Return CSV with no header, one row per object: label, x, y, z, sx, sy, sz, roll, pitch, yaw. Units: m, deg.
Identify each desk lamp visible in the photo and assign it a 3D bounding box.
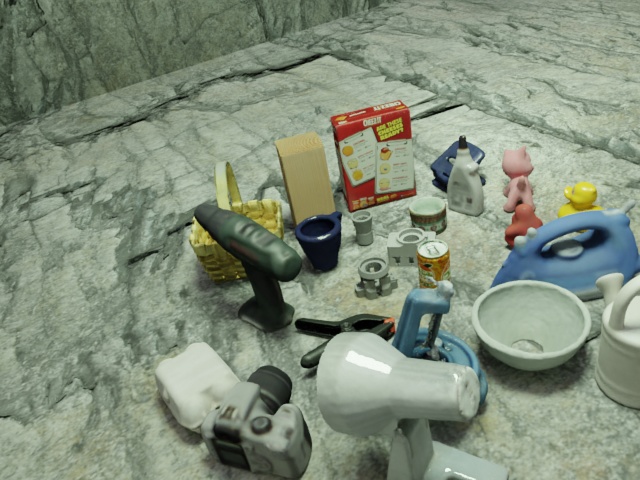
desk lamp,0.110,0.214,0.672,0.202,0.214,0.118,10,39,30

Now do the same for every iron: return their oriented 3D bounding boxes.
iron,0.401,0.017,0.946,0.258,0.142,0.118,-12,33,-1

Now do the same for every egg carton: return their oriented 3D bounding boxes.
egg carton,-0.188,0.224,0.881,0.107,0.069,0.149,-29,37,-25

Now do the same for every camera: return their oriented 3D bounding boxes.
camera,-0.077,0.239,0.797,0.142,0.101,0.137,4,36,22

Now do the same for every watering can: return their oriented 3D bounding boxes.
watering can,0.415,0.114,0.748,0.101,0.194,0.172,-24,35,-18

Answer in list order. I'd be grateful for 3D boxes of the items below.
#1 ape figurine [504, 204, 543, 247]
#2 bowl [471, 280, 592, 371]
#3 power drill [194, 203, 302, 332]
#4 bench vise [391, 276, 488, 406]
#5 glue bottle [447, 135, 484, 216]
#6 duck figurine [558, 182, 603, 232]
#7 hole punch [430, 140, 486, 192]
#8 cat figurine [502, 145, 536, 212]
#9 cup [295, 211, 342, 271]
ape figurine,0.381,-0.028,1.065,0.078,0.092,0.076,-12,33,-1
bowl,0.311,0.138,0.853,0.167,0.075,0.167,-8,33,6
power drill,-0.119,0.050,0.996,0.228,0.209,0.076,18,43,37
bench vise,0.116,0.157,0.751,0.207,0.220,0.121,-18,34,-10
glue bottle,0.298,-0.135,1.179,0.077,0.173,0.037,22,46,40
duck figurine,0.507,-0.068,1.092,0.078,0.086,0.104,-28,36,-23
hole punch,0.311,-0.164,1.293,0.101,0.091,0.108,-24,35,-18
cat figurine,0.415,-0.137,1.197,0.067,0.118,0.128,-2,34,14
cup,0.010,0.004,1.129,0.091,0.095,0.118,15,41,35
